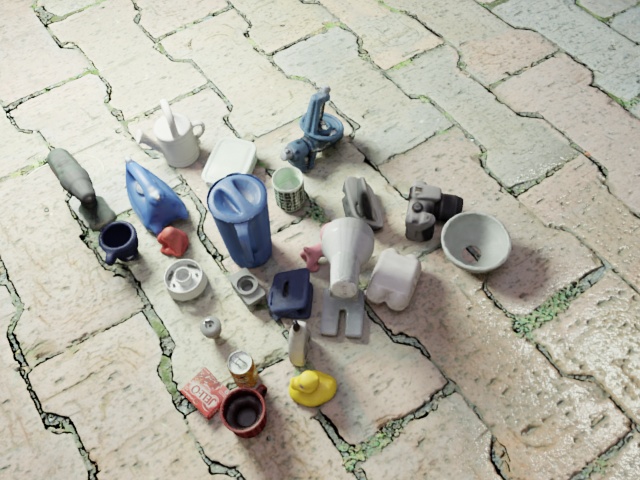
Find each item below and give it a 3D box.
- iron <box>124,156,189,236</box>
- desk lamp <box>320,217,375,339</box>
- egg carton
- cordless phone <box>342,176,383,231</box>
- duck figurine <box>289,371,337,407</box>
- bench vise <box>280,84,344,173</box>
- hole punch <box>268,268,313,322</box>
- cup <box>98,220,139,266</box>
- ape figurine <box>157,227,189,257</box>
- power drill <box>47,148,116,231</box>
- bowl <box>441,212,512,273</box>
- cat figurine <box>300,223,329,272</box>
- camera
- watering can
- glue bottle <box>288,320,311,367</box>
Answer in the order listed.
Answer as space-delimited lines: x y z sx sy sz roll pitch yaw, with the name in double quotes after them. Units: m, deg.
-0.449 -0.140 1.468 0.119 0.141 0.257 -35 64 -17 "iron"
0.058 0.085 1.273 0.118 0.214 0.203 3 59 4 "desk lamp"
0.175 0.093 1.349 0.107 0.069 0.150 17 61 12 "egg carton"
0.105 -0.116 1.410 0.094 0.185 0.147 -13 59 -5 "cordless phone"
-0.017 0.307 1.216 0.104 0.086 0.077 -4 59 0 "duck figurine"
-0.013 -0.286 1.496 0.121 0.220 0.208 23 62 15 "bench vise"
-0.069 0.125 1.325 0.101 0.091 0.108 2 59 3 "hole punch"
-0.485 0.024 1.398 0.091 0.095 0.118 6 59 6 "cup"
-0.365 -0.002 1.411 0.076 0.092 0.077 -30 62 -15 "ape figurine"
-0.587 -0.119 1.421 0.076 0.208 0.229 -37 64 -18 "power drill"
0.372 0.017 1.385 0.167 0.075 0.167 -1 59 2 "bowl"
0.013 0.005 1.379 0.128 0.118 0.067 -27 62 -14 "cat figurine"
0.285 -0.077 1.430 0.136 0.101 0.143 8 59 7 "camera"
-0.396 -0.287 1.525 0.173 0.194 0.100 -38 65 -19 "watering can"
-0.046 0.209 1.226 0.037 0.173 0.078 10 60 8 "glue bottle"
